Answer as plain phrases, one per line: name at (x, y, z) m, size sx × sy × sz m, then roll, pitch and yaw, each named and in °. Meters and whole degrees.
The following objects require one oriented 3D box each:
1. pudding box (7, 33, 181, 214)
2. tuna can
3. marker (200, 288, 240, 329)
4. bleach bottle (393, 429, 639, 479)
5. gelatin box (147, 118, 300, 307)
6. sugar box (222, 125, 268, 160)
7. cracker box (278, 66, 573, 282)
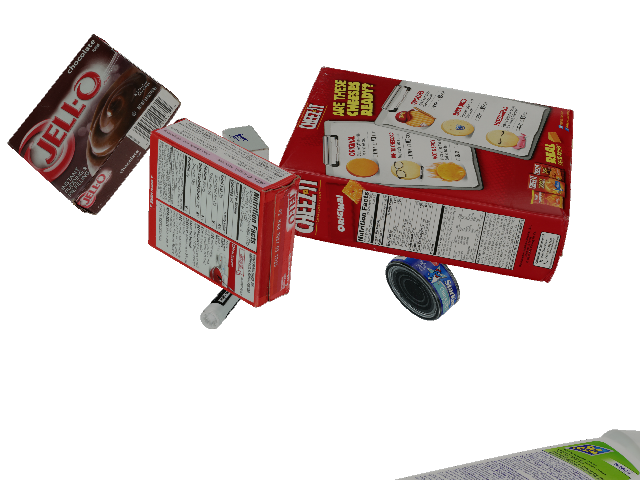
pudding box at (-0.175, -0.090, 0.824) m, size 0.090 × 0.113 × 0.039 m, roll 38°, pitch -2°, yaw 28°
tuna can at (0.115, 0.049, 1.212) m, size 0.033 × 0.086 × 0.086 m, roll -39°, pitch 19°, yaw -25°
marker at (-0.074, 0.041, 0.965) m, size 0.020 × 0.020 × 0.121 m, roll 0°, pitch 27°, yaw 23°
bleach bottle at (0.146, 0.159, 0.620) m, size 0.250 × 0.068 × 0.103 m, roll -8°, pitch 20°, yaw -26°
gelatin box at (-0.053, -0.016, 0.576) m, size 0.089 × 0.073 × 0.030 m, roll 27°, pitch 38°, yaw 31°
sugar box at (-0.091, -0.045, 1.325) m, size 0.048 × 0.176 × 0.093 m, roll -10°, pitch 25°, yaw -14°
cracker box at (0.086, -0.055, 0.840) m, size 0.214 × 0.072 × 0.164 m, roll 10°, pitch 37°, yaw 7°
